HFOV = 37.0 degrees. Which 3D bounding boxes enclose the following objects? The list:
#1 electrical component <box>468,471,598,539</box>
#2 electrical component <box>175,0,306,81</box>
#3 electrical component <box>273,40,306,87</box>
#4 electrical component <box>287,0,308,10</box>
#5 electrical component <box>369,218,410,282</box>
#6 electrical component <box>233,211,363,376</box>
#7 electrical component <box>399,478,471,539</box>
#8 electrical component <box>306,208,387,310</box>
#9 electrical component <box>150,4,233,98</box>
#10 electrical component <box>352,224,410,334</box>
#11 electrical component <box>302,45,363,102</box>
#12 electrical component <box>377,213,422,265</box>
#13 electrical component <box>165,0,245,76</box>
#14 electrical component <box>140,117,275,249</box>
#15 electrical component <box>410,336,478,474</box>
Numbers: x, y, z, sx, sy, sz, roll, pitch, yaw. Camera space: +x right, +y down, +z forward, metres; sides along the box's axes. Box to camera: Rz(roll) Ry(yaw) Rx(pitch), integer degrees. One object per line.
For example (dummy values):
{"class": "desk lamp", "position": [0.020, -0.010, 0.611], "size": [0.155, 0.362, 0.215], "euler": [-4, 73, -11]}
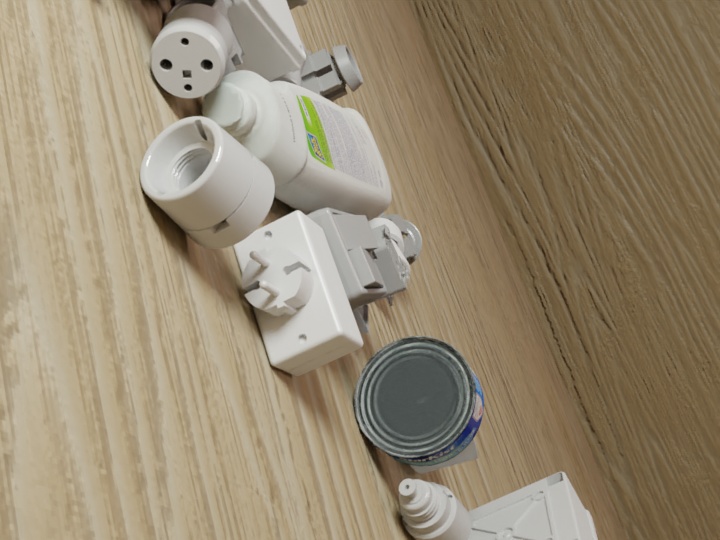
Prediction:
{"class": "electrical component", "position": [0.119, 0.214, 0.789], "size": [0.056, 0.109, 0.108], "euler": [60, 13, -16]}
{"class": "electrical component", "position": [-0.096, -0.204, 0.790], "size": [0.109, 0.056, 0.108], "euler": [42, 27, -64]}
{"class": "electrical component", "position": [-0.065, -0.160, 0.882], "size": [0.065, 0.044, 0.044], "euler": [-95, 158, -46]}
{"class": "electrical component", "position": [-0.097, -0.283, 0.943], "size": [0.108, 0.056, 0.109], "euler": [66, 11, 2]}
{"class": "electrical component", "position": [0.019, -0.014, 0.953], "size": [0.045, 0.045, 0.055], "euler": [57, 14, -39]}
{"class": "electrical component", "position": [-0.043, 0.009, 0.621], "size": [0.076, 0.047, 0.083], "euler": [38, 30, -64]}
{"class": "electrical component", "position": [0.047, 0.164, 0.733], "size": [0.078, 0.040, 0.040], "euler": [54, 17, -46]}
{"class": "electrical component", "position": [-0.019, -0.003, 0.718], "size": [0.061, 0.061, 0.096], "euler": [67, 11, 6]}
{"class": "electrical component", "position": [-0.101, -0.132, 0.648], "size": [0.045, 0.045, 0.055], "euler": [61, 13, -25]}
{"class": "electrical component", "position": [0.000, 0.000, 0.794], "size": [0.042, 0.064, 0.081], "euler": [-92, 158, -64]}
{"class": "electrical component", "position": [-0.030, -0.191, 1.063], "size": [0.066, 0.055, 0.048], "euler": [69, 12, 15]}
{"class": "electrical component", "position": [0.032, -0.026, 1.042], "size": [0.066, 0.048, 0.055], "euler": [68, 19, 8]}
{"class": "electrical component", "position": [-0.101, -0.154, 0.712], "size": [0.040, 0.040, 0.046], "euler": [-100, 167, -51]}
{"class": "electrical component", "position": [-0.079, -0.046, 0.552], "size": [0.047, 0.055, 0.055], "euler": [45, 24, -51]}
{"class": "electrical component", "position": [0.054, 0.104, 0.823], "size": [0.099, 0.064, 0.099], "euler": [61, 12, -23]}
